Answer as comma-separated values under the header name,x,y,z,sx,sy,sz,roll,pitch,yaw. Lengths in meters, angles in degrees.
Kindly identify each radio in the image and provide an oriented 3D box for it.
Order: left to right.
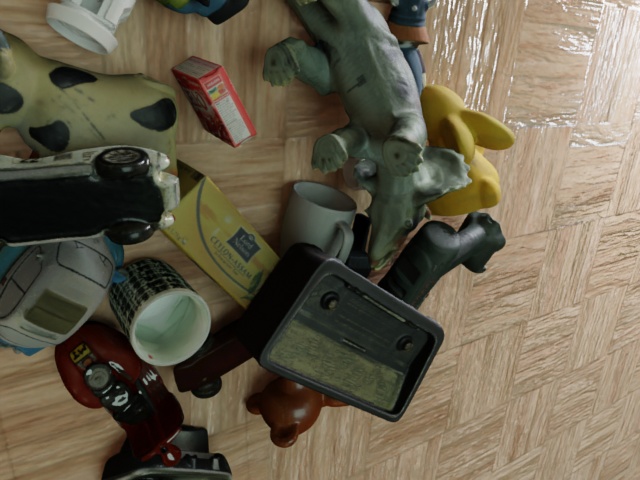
name,x,y,z,sx,sy,sz,roll,pitch,yaw
radio,0.032,0.106,0.604,0.229,0.073,0.131,33,88,-36

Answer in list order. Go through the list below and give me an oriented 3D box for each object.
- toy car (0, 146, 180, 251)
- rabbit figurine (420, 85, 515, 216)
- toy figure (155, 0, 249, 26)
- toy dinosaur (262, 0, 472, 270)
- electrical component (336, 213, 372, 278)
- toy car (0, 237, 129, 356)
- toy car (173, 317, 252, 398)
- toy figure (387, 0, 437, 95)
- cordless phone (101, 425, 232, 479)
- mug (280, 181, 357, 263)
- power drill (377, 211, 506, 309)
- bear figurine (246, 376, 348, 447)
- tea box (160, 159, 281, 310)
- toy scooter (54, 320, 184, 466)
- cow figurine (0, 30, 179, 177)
name,x,y,z,sx,sy,sz,roll,pitch,yaw
toy car,-0.215,-0.032,0.428,0.202,0.056,0.073,-7,120,-18
rabbit figurine,0.167,-0.120,0.709,0.122,0.162,0.173,-23,105,-12
toy figure,-0.146,-0.250,0.453,0.180,0.082,0.089,31,97,-44
toy dinosaur,0.045,-0.170,0.578,0.192,0.131,0.404,-28,98,-62
electrical component,0.032,0.025,0.705,0.048,0.075,0.119,2,113,-37
toy car,-0.249,0.040,0.491,0.161,0.103,0.109,-54,129,-7
toy car,-0.093,0.118,0.670,0.202,0.053,0.089,-27,134,-29
toy figure,0.099,-0.228,0.656,0.064,0.058,0.154,-7,109,-40
cordless phone,-0.154,0.295,0.617,0.146,0.184,0.088,27,88,-40
mug,-0.001,-0.002,0.655,0.081,0.110,0.107,-6,126,-42
power drill,0.164,0.046,0.791,0.207,0.086,0.231,-19,148,-31
bear figurine,0.000,0.179,0.726,0.196,0.120,0.131,-13,113,-25
tea box,-0.112,0.000,0.576,0.068,0.098,0.169,-46,127,-11
toy scooter,-0.198,0.168,0.562,0.075,0.135,0.183,-39,126,-15
cow figurine,-0.217,-0.115,0.458,0.195,0.086,0.127,-3,117,-33
